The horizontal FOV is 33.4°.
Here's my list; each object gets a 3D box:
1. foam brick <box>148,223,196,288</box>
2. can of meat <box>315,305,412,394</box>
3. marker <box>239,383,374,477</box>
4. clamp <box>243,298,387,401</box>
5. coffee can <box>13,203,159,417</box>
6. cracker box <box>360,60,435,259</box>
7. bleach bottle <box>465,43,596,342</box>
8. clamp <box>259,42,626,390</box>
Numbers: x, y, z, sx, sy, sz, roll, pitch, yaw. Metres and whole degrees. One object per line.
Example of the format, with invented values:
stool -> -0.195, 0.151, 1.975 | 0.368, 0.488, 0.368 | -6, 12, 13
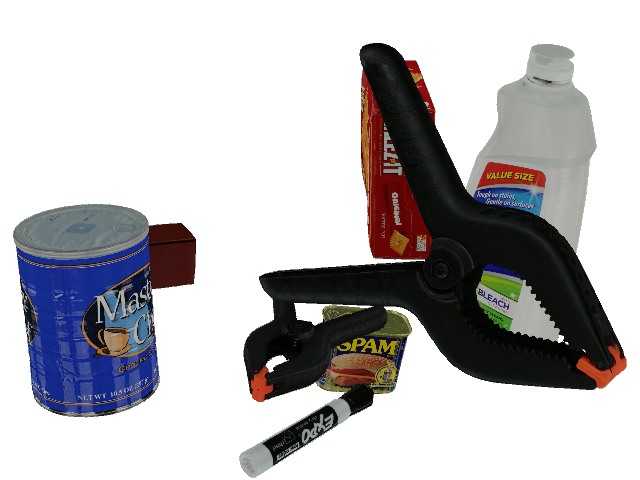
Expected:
foam brick -> -0.173, 0.017, 1.104 | 0.078, 0.051, 0.053 | -6, 22, -20
can of meat -> 0.046, 0.127, 1.227 | 0.102, 0.084, 0.057 | 6, 24, -12
marker -> -0.006, 0.133, 0.761 | 0.120, 0.020, 0.020 | -25, 16, -37
clamp -> -0.027, 0.087, 1.000 | 0.120, 0.039, 0.171 | 18, 32, 29
coffee can -> -0.183, 0.053, 0.847 | 0.103, 0.140, 0.103 | -1, 22, 0
cracker box -> 0.082, -0.095, 1.178 | 0.072, 0.164, 0.213 | -1, 23, 1
bleach bottle -> 0.142, -0.022, 0.779 | 0.067, 0.251, 0.103 | -21, 39, -36
clamp -> 0.070, 0.002, 0.565 | 0.210, 0.165, 0.036 | 29, 26, 25
